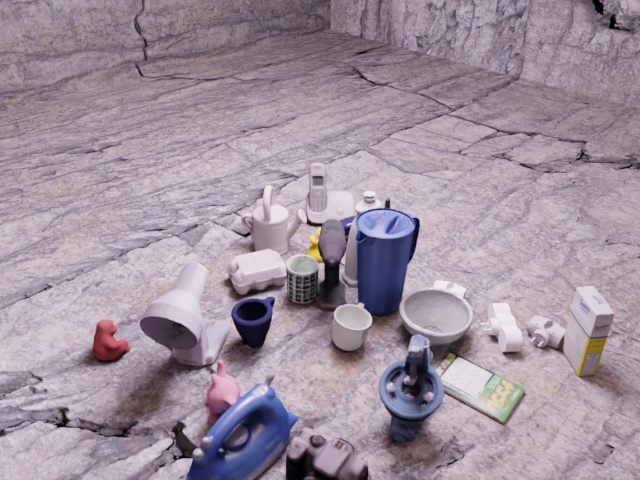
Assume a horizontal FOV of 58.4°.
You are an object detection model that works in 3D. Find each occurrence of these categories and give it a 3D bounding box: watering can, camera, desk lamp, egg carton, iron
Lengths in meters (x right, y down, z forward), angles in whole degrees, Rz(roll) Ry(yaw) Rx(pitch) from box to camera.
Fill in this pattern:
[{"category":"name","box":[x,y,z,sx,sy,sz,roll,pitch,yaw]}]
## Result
[{"category":"watering can","box":[-0.127,-0.059,1.564,0.173,0.194,0.100,-8,35,-12]},{"category":"camera","box":[-0.006,0.402,0.966,0.142,0.101,0.137,19,38,26]},{"category":"desk lamp","box":[-0.278,0.167,1.210,0.117,0.214,0.203,7,35,10]},{"category":"egg carton","box":[-0.159,0.081,1.469,0.150,0.069,0.107,-13,36,-19]},{"category":"iron","box":[-0.155,0.350,1.005,0.118,0.141,0.259,23,40,29]}]

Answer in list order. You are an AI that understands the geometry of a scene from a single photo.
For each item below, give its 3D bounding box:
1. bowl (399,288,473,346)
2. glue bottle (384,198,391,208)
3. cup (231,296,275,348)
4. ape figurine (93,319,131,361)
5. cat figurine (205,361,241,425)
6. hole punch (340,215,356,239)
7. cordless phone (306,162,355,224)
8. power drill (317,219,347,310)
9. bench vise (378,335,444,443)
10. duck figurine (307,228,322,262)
[{"category":"bowl","box":[0.262,0.187,1.312,0.167,0.075,0.167,0,34,0]},{"category":"glue bottle","box":[0.180,-0.036,1.554,0.078,0.173,0.037,-9,35,-13]},{"category":"cup","box":[-0.142,0.186,1.290,0.091,0.095,0.118,23,40,29]},{"category":"ape figurine","box":[-0.462,0.212,1.249,0.076,0.092,0.077,-24,41,-31]},{"category":"cat figurine","box":[-0.189,0.292,1.111,0.067,0.118,0.127,-5,34,-8]},{"category":"hole punch","box":[0.090,-0.038,1.629,0.109,0.091,0.100,-17,38,-24]},{"category":"cordless phone","box":[0.031,-0.140,1.696,0.147,0.185,0.094,-2,34,-4]},{"category":"power drill","box":[0.030,0.061,1.376,0.075,0.208,0.229,0,34,0]},{"category":"bench vise","box":[0.171,0.244,1.096,0.121,0.220,0.207,0,34,0]},{"category":"duck figurine","box":[0.014,0.006,1.568,0.105,0.086,0.077,-9,35,-14]}]
